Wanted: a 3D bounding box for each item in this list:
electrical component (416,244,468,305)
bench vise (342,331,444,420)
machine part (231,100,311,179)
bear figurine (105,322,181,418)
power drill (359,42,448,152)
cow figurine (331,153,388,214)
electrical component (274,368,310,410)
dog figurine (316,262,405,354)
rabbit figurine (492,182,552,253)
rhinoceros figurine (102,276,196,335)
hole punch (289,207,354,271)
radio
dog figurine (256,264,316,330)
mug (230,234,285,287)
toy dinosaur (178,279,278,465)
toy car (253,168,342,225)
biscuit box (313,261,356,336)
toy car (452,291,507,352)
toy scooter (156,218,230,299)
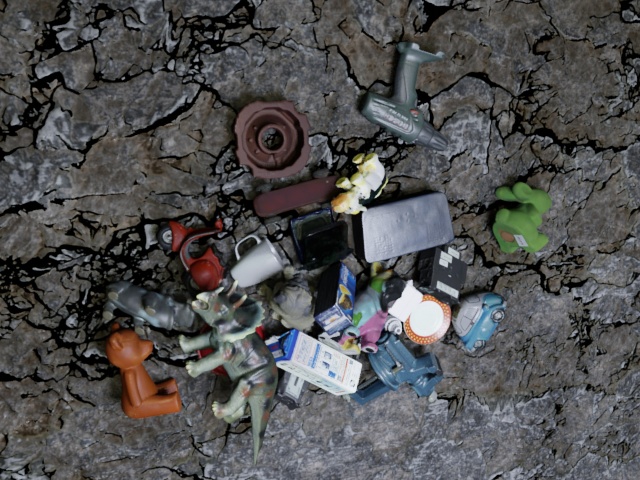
[{"bbox_3d":[0.295,0.077,1.294,0.115,0.058,0.134,29,63,-27],"label":"electrical component"},{"bbox_3d":[0.168,0.335,1.300,0.240,0.129,0.223,-36,119,14],"label":"bench vise"},{"bbox_3d":[-0.104,-0.215,1.149,0.179,0.056,0.179,-3,102,-16],"label":"machine part"},{"bbox_3d":[-0.374,0.266,1.131,0.132,0.120,0.195,-9,97,-18],"label":"bear figurine"},{"bbox_3d":[0.214,-0.326,1.214,0.232,0.086,0.207,14,103,-15],"label":"power drill"},{"bbox_3d":[0.089,-0.108,1.196,0.098,0.068,0.167,50,60,-31],"label":"cow figurine"},{"bbox_3d":[-0.066,0.326,1.258,0.075,0.048,0.119,33,50,-21],"label":"electrical component"},{"bbox_3d":[0.101,0.151,1.254,0.108,0.192,0.219,45,54,-25],"label":"dog figurine"},{"bbox_3d":[0.501,-0.071,1.337,0.159,0.121,0.170,49,66,-11],"label":"rabbit figurine"},{"bbox_3d":[-0.355,0.139,1.119,0.190,0.112,0.073,20,111,-7],"label":"rhinoceros figurine"},{"bbox_3d":[-0.002,-0.004,1.208,0.142,0.092,0.115,-21,131,-21],"label":"hole punch"},{"bbox_3d":[0.192,-0.036,1.259,0.230,0.073,0.131,-14,103,-15],"label":"radio"},{"bbox_3d":[-0.047,0.150,1.161,0.172,0.191,0.121,44,86,-20],"label":"dog figurine"},{"bbox_3d":[-0.148,0.048,1.173,0.107,0.081,0.109,-34,112,1],"label":"mug"},{"bbox_3d":[-0.158,0.259,1.111,0.192,0.131,0.404,-29,109,-6],"label":"toy dinosaur"},{"bbox_3d":[-0.051,-0.097,1.186,0.202,0.053,0.089,-18,91,-19],"label":"toy car"},{"bbox_3d":[0.035,0.121,1.172,0.063,0.203,0.059,-34,107,19],"label":"biscuit box"},{"bbox_3d":[0.384,0.191,1.344,0.103,0.109,0.161,28,99,-6],"label":"toy car"},{"bbox_3d":[-0.250,0.027,1.143,0.135,0.075,0.183,-29,102,-9],"label":"toy scooter"}]
